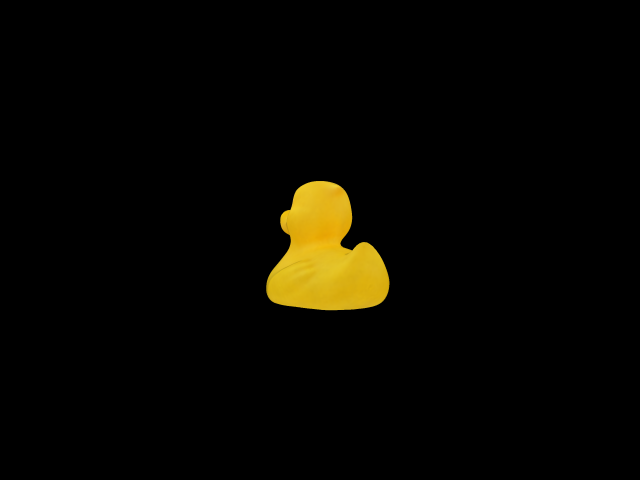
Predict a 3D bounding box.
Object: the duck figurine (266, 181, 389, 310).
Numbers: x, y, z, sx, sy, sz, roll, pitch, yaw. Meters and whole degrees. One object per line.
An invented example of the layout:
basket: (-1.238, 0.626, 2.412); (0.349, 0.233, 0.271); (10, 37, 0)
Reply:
duck figurine: (0.004, 0.001, 0.400); (0.078, 0.086, 0.104); (-2, 3, -35)
